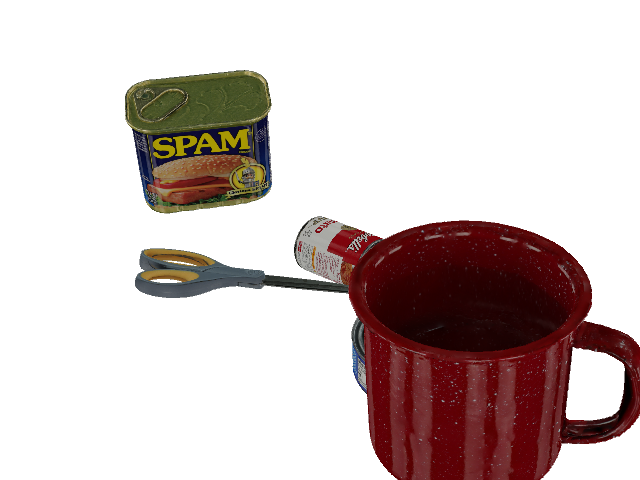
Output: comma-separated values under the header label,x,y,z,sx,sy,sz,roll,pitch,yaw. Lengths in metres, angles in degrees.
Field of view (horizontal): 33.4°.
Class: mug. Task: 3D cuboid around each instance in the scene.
label,x,y,z,sx,sy,sz,roll,pitch,yaw
mug,0.071,0.052,0.429,0.117,0.081,0.093,7,34,17

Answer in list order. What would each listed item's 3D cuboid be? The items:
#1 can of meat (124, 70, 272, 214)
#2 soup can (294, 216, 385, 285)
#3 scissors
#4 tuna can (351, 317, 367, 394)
label,x,y,z,sx,sy,sz,roll,pitch,yaw
can of meat,-0.086,-0.070,0.776,0.102,0.057,0.084,-7,-43,-6
soup can,0.028,0.017,1.219,0.102,0.068,0.068,22,14,40
scissors,-0.073,0.038,0.931,0.202,0.016,0.096,11,21,16
tuna can,0.064,0.076,0.730,0.086,0.034,0.086,-2,35,1
